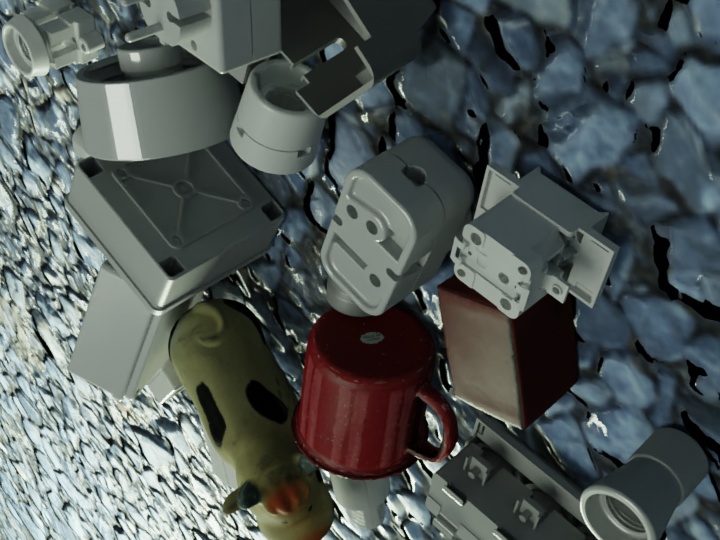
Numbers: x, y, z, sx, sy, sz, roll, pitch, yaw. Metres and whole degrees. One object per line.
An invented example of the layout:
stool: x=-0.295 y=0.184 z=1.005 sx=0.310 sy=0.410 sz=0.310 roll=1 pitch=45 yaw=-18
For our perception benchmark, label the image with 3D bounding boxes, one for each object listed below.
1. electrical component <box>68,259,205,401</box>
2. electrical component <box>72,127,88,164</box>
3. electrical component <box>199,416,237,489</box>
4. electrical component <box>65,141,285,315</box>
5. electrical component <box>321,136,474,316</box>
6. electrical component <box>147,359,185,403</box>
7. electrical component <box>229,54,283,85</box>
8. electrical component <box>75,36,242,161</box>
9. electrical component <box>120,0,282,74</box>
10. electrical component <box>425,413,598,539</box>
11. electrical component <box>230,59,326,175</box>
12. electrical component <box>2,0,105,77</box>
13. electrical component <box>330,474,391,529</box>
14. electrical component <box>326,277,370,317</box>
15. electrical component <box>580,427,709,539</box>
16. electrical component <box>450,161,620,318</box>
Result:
electrical component: x=-0.162 y=0.025 z=0.817 sx=0.056 sy=0.108 sz=0.108 roll=27 pitch=121 yaw=3
electrical component: x=-0.180 y=-0.085 z=0.826 sx=0.057 sy=0.058 sz=0.078 roll=36 pitch=142 yaw=33
electrical component: x=-0.091 y=0.141 z=0.897 sx=0.061 sy=0.062 sz=0.096 roll=24 pitch=135 yaw=40
electrical component: x=-0.128 y=-0.041 z=0.748 sx=0.108 sy=0.109 sz=0.056 roll=49 pitch=144 yaw=11
electrical component: x=0.023 y=-0.026 z=0.610 sx=0.053 sy=0.059 sz=0.095 roll=45 pitch=145 yaw=17
electrical component: x=-0.160 y=0.061 z=0.914 sx=0.076 sy=0.066 sz=0.047 roll=54 pitch=147 yaw=3
electrical component: x=-0.075 y=-0.151 z=0.645 sx=0.055 sy=0.048 sz=0.066 roll=40 pitch=145 yaw=11
electrical component: x=-0.130 y=-0.117 z=0.693 sx=0.108 sy=0.108 sz=0.060 roll=18 pitch=125 yaw=44
electrical component: x=-0.083 y=-0.133 z=0.527 sx=0.047 sy=0.077 sz=0.065 roll=38 pitch=142 yaw=35
electrical component: x=0.104 y=0.157 z=0.659 sx=0.121 sy=0.063 sz=0.078 roll=38 pitch=143 yaw=26
electrical component: x=-0.047 y=-0.094 z=0.650 sx=0.055 sy=0.055 sz=0.047 roll=45 pitch=141 yaw=18
electrical component: x=-0.238 y=-0.177 z=0.822 sx=0.066 sy=0.055 sz=0.048 roll=36 pitch=142 yaw=29
electrical component: x=0.001 y=0.159 z=0.812 sx=0.043 sy=0.043 sz=0.081 roll=23 pitch=134 yaw=41
electrical component: x=0.000 y=0.000 z=0.682 sx=0.040 sy=0.040 sz=0.046 roll=34 pitch=136 yaw=31
electrical component: x=0.151 y=0.112 z=0.558 sx=0.044 sy=0.065 sz=0.044 roll=32 pitch=140 yaw=31
electrical component: x=0.084 y=-0.012 z=0.541 sx=0.081 sy=0.064 sz=0.042 roll=38 pitch=142 yaw=26
